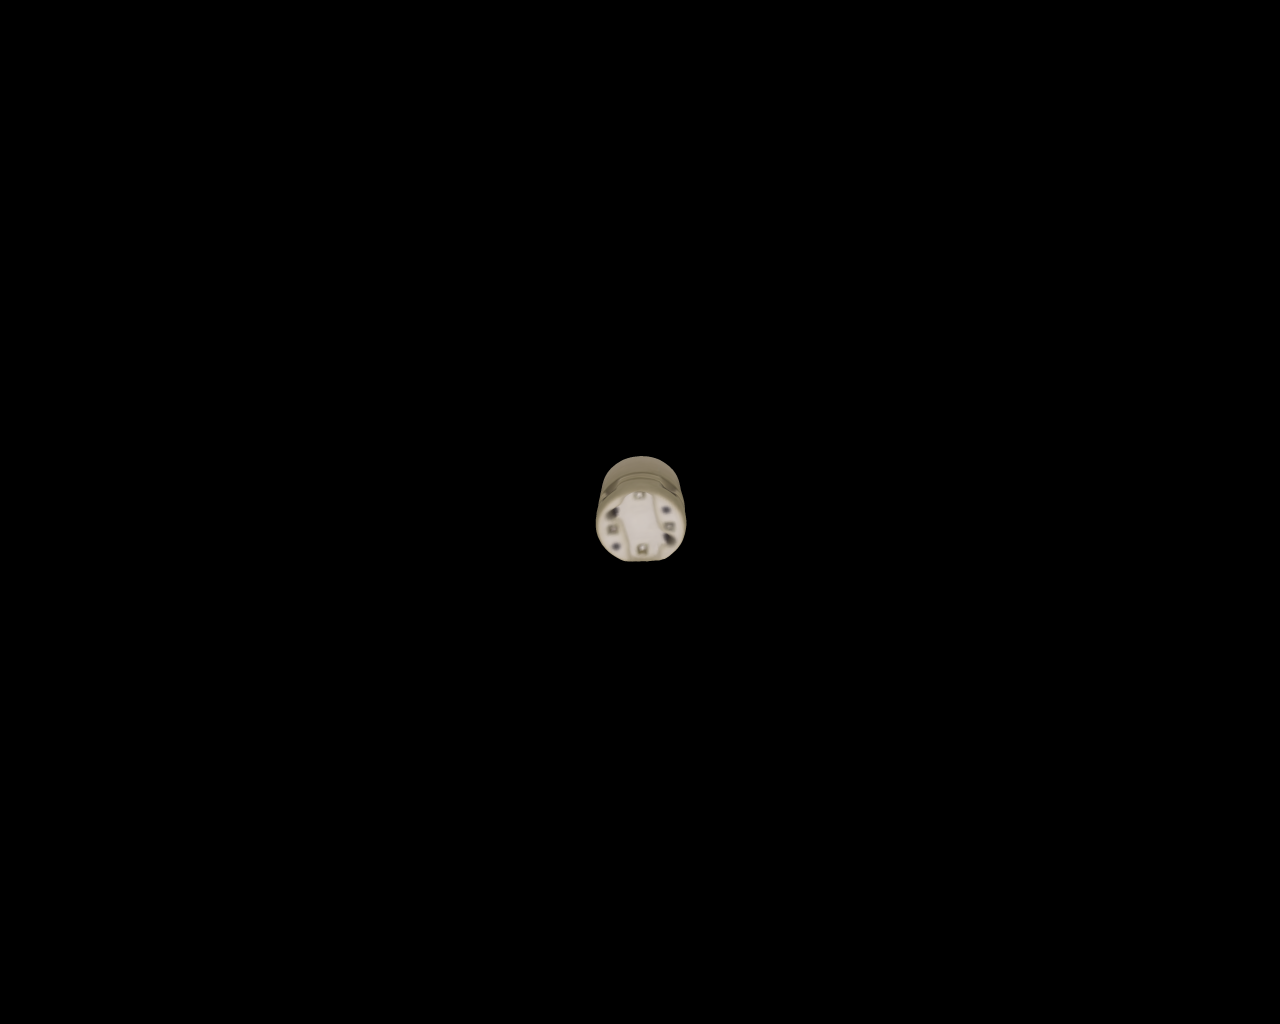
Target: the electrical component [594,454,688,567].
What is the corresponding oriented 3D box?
[{"bbox_3d":[0.001,-0.003,0.650,0.055,0.055,0.047,0,33,0],"label":"electrical component"}]
